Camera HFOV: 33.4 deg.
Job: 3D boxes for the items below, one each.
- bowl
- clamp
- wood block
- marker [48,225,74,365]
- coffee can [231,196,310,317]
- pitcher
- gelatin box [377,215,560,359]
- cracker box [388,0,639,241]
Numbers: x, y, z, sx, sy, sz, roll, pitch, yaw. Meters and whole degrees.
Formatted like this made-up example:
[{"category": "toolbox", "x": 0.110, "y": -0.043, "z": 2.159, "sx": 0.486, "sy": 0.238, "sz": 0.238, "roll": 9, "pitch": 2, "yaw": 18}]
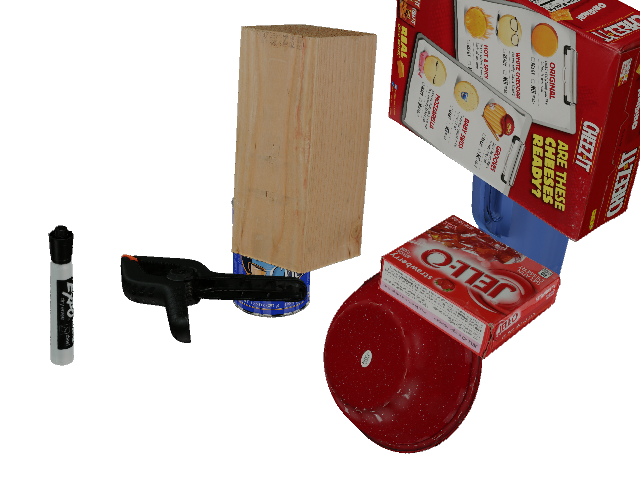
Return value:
[{"category": "bowl", "x": 0.055, "y": 0.098, "z": 0.898, "sx": 0.162, "sy": 0.162, "sz": 0.055, "roll": 0, "pitch": -6, "yaw": 43}, {"category": "clamp", "x": -0.142, "y": 0.051, "z": 1.081, "sx": 0.210, "sy": 0.036, "sz": 0.164, "roll": 12, "pitch": 21, "yaw": 36}, {"category": "wood block", "x": -0.017, "y": -0.087, "z": 0.966, "sx": 0.090, "sy": 0.206, "sz": 0.090, "roll": 16, "pitch": 20, "yaw": 36}, {"category": "marker", "x": -0.206, "y": 0.044, "z": 0.850, "sx": 0.020, "sy": 0.121, "sz": 0.020, "roll": 5, "pitch": 26, "yaw": -3}, {"category": "coffee can", "x": -0.062, "y": 0.013, "z": 1.370, "sx": 0.103, "sy": 0.140, "sz": 0.103, "roll": 1, "pitch": 25, "yaw": -1}, {"category": "pitcher", "x": 0.253, "y": -0.059, "z": 1.322, "sx": 0.149, "sy": 0.243, "sz": 0.145, "roll": 4, "pitch": 27, "yaw": 1}, {"category": "gelatin box", "x": 0.093, "y": 0.026, "z": 0.671, "sx": 0.089, "sy": 0.030, "sz": 0.073, "roll": 33, "pitch": 45, "yaw": 32}, {"category": "cracker box", "x": 0.150, "y": -0.126, "z": 0.818, "sx": 0.072, "sy": 0.164, "sz": 0.214, "roll": -27, "pitch": 48, "yaw": -30}]
